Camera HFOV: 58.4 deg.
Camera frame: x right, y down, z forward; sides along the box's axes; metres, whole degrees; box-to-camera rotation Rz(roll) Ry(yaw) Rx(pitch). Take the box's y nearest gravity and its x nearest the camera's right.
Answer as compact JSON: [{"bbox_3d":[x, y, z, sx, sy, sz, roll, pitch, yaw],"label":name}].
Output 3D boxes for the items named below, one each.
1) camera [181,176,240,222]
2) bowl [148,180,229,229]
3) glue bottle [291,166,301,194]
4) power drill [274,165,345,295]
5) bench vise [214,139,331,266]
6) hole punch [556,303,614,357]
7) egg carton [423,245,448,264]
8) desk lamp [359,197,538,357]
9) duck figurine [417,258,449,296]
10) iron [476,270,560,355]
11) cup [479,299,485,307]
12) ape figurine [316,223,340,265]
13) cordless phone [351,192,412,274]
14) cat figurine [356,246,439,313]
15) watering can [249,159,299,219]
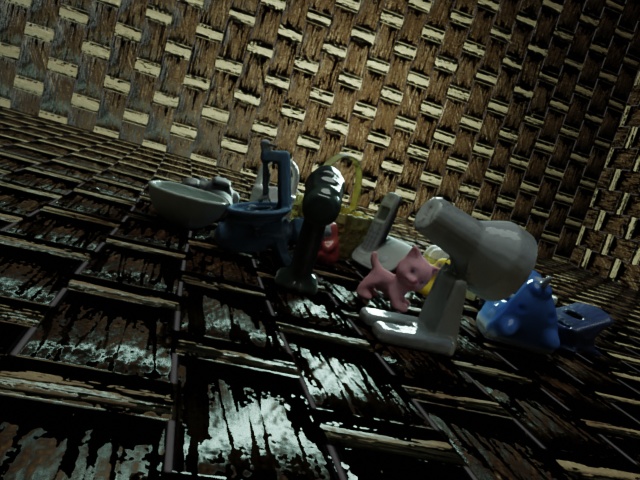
[{"bbox_3d":[-0.256,-0.098,1.339,0.143,0.101,0.136,14,9,-17],"label":"camera"},{"bbox_3d":[-0.277,-0.067,1.183,0.167,0.075,0.167,16,9,-2],"label":"bowl"},{"bbox_3d":[-0.083,-0.103,1.459,0.078,0.173,0.037,13,9,-21],"label":"glue bottle"},{"bbox_3d":[-0.012,-0.023,0.964,0.075,0.208,0.229,16,9,-4],"label":"power drill"},{"bbox_3d":[-0.078,-0.069,1.089,0.208,0.220,0.121,11,10,-33],"label":"bench vise"},{"bbox_3d":[0.495,0.167,1.114,0.101,0.091,0.108,13,9,-20],"label":"hole punch"},{"bbox_3d":[0.363,0.064,1.591,0.150,0.069,0.107,16,9,-5],"label":"egg carton"},{"bbox_3d":[0.191,0.054,0.838,0.204,0.213,0.117,14,9,-20],"label":"desk lamp"},{"bbox_3d":[0.267,0.084,1.227,0.104,0.086,0.077,17,9,3],"label":"duck figurine"},{"bbox_3d":[0.359,0.110,1.048,0.118,0.141,0.258,17,9,0],"label":"iron"},{"bbox_3d":[0.369,0.107,1.245,0.117,0.095,0.092,19,9,18],"label":"cup"},{"bbox_3d":[0.011,0.004,1.224,0.076,0.092,0.077,15,9,-11],"label":"ape figurine"},{"bbox_3d":[0.157,-0.009,1.277,0.094,0.185,0.147,10,11,-39],"label":"cordless phone"},{"bbox_3d":[0.143,0.062,1.023,0.127,0.118,0.067,18,9,12],"label":"cat figurine"},{"bbox_3d":[-0.103,-0.092,1.277,0.101,0.194,0.172,12,10,-27],"label":"watering can"}]
